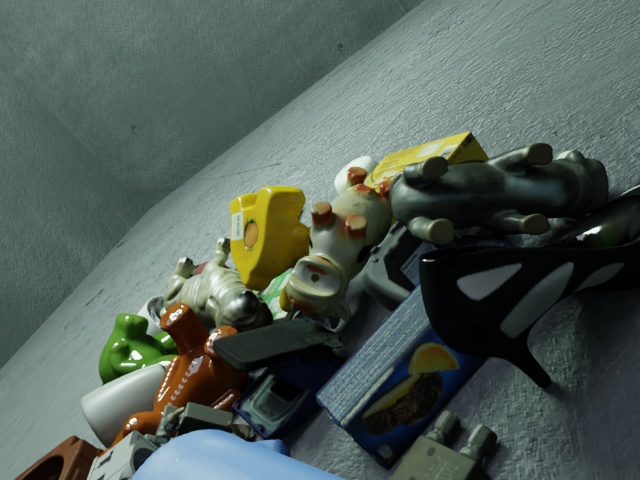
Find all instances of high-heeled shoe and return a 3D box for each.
[{"bbox_3d":[0.172,-0.011,0.372,0.249,0.145,0.086,-48,21,-15],"label":"high-heeled shoe"}]

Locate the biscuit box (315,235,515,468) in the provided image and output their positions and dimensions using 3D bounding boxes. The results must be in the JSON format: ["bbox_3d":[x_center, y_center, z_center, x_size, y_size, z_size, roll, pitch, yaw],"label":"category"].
[{"bbox_3d":[0.092,0.084,0.446,0.202,0.059,0.063,-45,18,-10],"label":"biscuit box"}]

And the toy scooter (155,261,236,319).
[{"bbox_3d":[-0.190,0.086,0.944,0.135,0.075,0.184,-12,17,25],"label":"toy scooter"}]

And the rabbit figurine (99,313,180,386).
[{"bbox_3d":[-0.262,0.197,0.798,0.170,0.121,0.159,6,52,45],"label":"rabbit figurine"}]

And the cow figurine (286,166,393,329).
[{"bbox_3d":[0.021,0.013,0.622,0.086,0.127,0.195,19,41,19],"label":"cow figurine"}]

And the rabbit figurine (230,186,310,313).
[{"bbox_3d":[-0.021,0.011,0.713,0.122,0.173,0.162,-22,71,46],"label":"rabbit figurine"}]

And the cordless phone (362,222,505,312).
[{"bbox_3d":[0.098,0.014,0.592,0.146,0.088,0.184,-48,9,-14],"label":"cordless phone"}]

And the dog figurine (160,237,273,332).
[{"bbox_3d":[-0.157,0.102,0.757,0.172,0.121,0.191,-43,24,10],"label":"dog figurine"}]

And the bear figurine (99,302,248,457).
[{"bbox_3d":[-0.177,0.191,0.624,0.120,0.131,0.196,21,52,34],"label":"bear figurine"}]

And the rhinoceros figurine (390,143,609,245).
[{"bbox_3d":[0.157,-0.037,0.464,0.190,0.073,0.112,-7,-2,-3],"label":"rhinoceros figurine"}]

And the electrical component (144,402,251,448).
[{"bbox_3d":[-0.124,0.203,0.553,0.078,0.102,0.045,-63,12,11],"label":"electrical component"}]

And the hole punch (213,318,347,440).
[{"bbox_3d":[-0.039,0.140,0.562,0.116,0.092,0.142,-14,5,-25],"label":"hole punch"}]

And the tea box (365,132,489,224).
[{"bbox_3d":[0.130,-0.072,0.702,0.098,0.068,0.170,-48,19,-20],"label":"tea box"}]

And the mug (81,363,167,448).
[{"bbox_3d":[-0.234,0.219,0.698,0.107,0.109,0.081,-35,-5,-15],"label":"mug"}]

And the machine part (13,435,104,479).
[{"bbox_3d":[-0.340,0.354,0.638,0.201,0.087,0.201,-36,20,9],"label":"machine part"}]

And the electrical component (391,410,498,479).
[{"bbox_3d":[0.078,0.161,0.363,0.094,0.021,0.063,-50,20,-21],"label":"electrical component"}]
